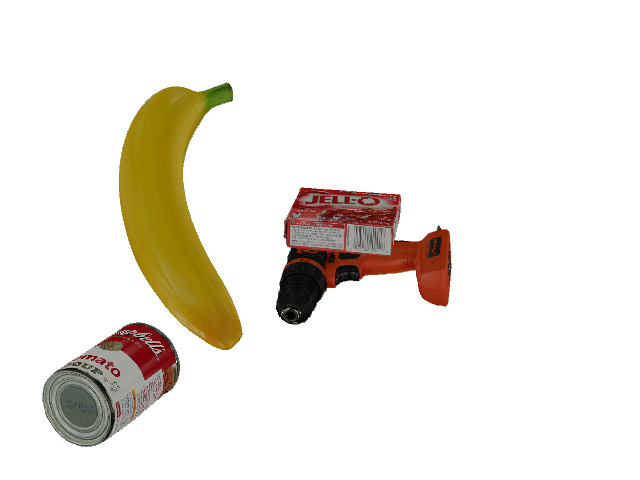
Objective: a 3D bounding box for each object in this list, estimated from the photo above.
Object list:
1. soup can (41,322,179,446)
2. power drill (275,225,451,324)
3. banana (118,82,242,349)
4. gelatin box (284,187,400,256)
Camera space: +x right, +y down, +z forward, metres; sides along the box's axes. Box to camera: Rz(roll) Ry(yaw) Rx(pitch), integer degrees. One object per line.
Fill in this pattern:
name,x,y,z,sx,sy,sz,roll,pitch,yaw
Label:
soup can,-0.170,0.116,0.869,0.069,0.068,0.102,0,16,24
power drill,0.050,0.037,1.194,0.188,0.057,0.184,1,29,11
banana,-0.083,-0.025,0.621,0.069,0.198,0.037,-2,-35,-4
gelatin box,0.019,-0.017,0.888,0.089,0.030,0.073,5,23,8
